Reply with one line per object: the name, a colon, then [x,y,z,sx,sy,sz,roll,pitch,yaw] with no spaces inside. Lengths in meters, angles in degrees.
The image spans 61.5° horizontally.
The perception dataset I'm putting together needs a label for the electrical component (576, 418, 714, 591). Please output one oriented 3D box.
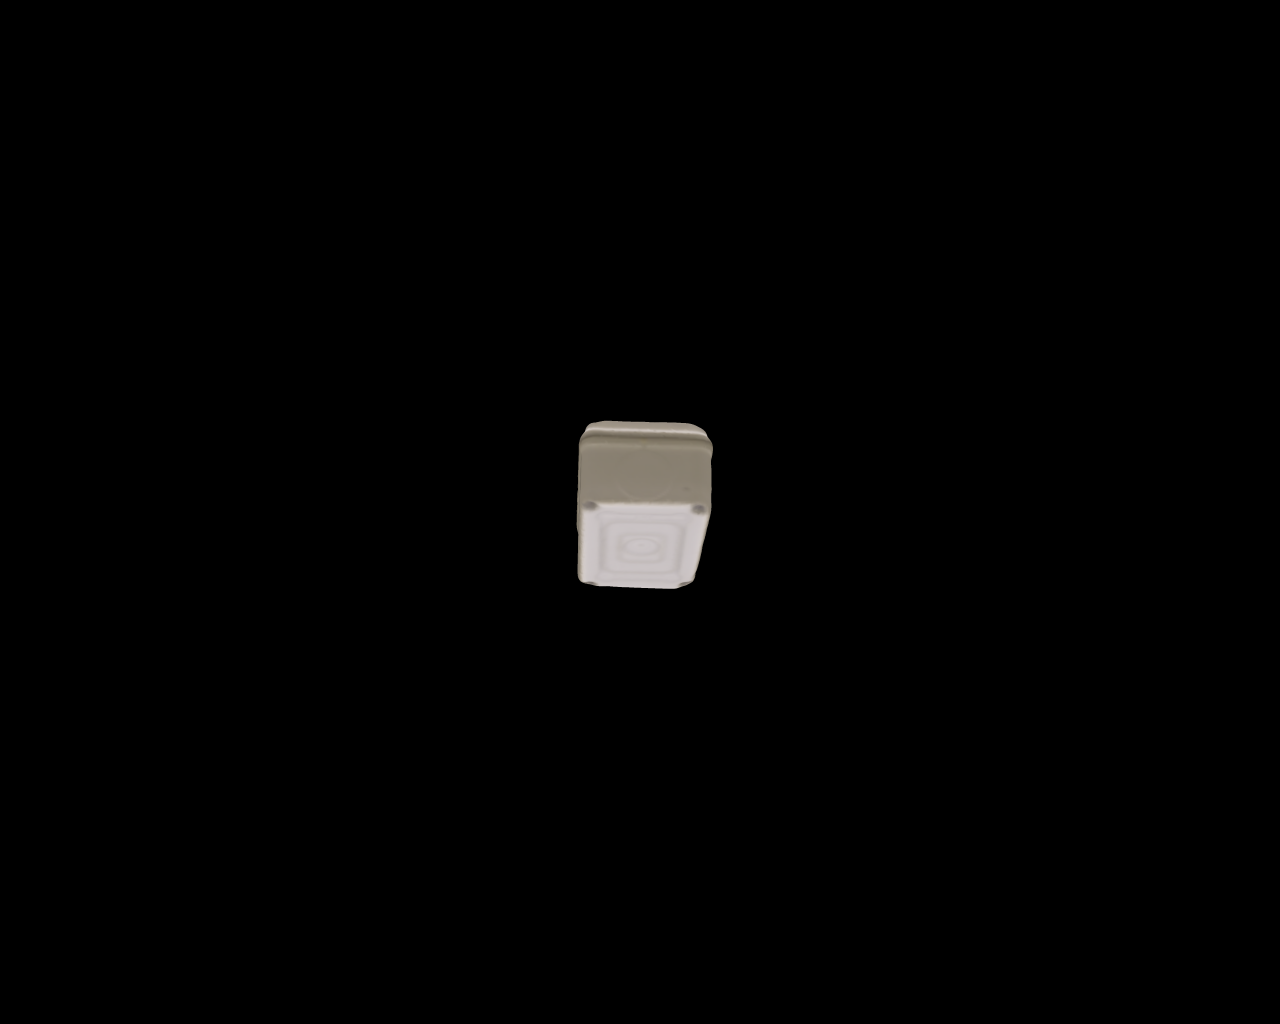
electrical component: [0.001,-0.003,0.650,0.078,0.057,0.113,2,-31,-3]
